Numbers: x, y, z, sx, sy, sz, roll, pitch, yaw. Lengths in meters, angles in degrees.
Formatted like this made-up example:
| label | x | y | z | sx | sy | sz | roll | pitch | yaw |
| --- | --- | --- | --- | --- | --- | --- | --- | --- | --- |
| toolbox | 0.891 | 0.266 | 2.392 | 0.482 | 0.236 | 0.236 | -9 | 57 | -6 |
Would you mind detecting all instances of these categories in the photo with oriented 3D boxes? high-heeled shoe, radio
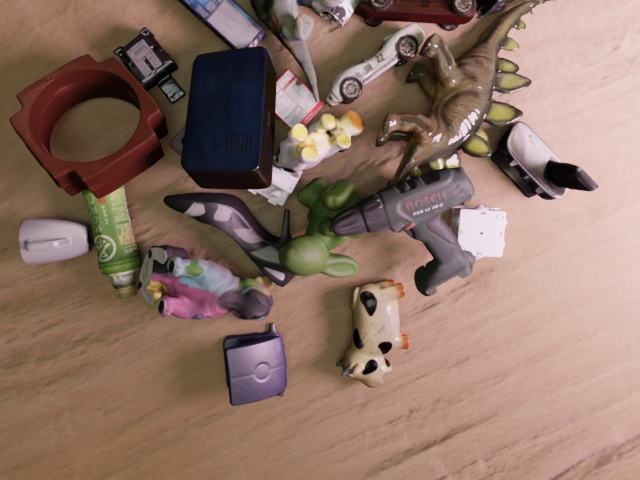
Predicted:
| label | x | y | z | sx | sy | sz | roll | pitch | yaw |
| --- | --- | --- | --- | --- | --- | --- | --- | --- | --- |
| high-heeled shoe | -0.155 | -0.001 | 0.950 | 0.249 | 0.086 | 0.145 | 9 | 105 | 0 |
| radio | -0.144 | -0.196 | 0.873 | 0.131 | 0.073 | 0.229 | -2 | 69 | 9 |

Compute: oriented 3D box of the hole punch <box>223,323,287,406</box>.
| label | x | y | z | sx | sy | sz | roll | pitch | yaw |
| --- | --- | --- | --- | --- | --- | --- | --- | --- | --- |
| hole punch | -0.118 | 0.230 | 0.971 | 0.116 | 0.092 | 0.142 | -6 | 93 | -5 |

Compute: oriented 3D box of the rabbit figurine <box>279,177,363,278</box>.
| label | x | y | z | sx | sy | sz | roll | pitch | yaw |
| --- | --- | --- | --- | --- | --- | --- | --- | --- | --- |
| rabbit figurine | -0.002 | -0.003 | 0.927 | 0.170 | 0.121 | 0.158 | -49 | 131 | -19 |

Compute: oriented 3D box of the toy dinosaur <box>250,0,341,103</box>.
| label | x | y | z | sx | sy | sz | roll | pitch | yaw |
| --- | --- | --- | --- | --- | --- | --- | --- | --- | --- |
| toy dinosaur | -0.064 | -0.442 | 0.878 | 0.131 | 0.192 | 0.404 | -11 | 115 | -39 |

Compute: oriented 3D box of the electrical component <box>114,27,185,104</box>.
| label | x | y | z | sx | sy | sz | roll | pitch | yaw |
| --- | --- | --- | --- | --- | --- | --- | --- | --- | --- |
| electrical component | -0.286 | -0.292 | 0.926 | 0.075 | 0.048 | 0.119 | -33 | 95 | 2 |

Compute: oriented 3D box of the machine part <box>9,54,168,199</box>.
| label | x | y | z | sx | sy | sz | roll | pitch | yaw |
| --- | --- | --- | --- | --- | --- | --- | --- | --- | --- |
| machine part | -0.371 | -0.184 | 0.879 | 0.201 | 0.087 | 0.201 | -39 | 78 | -14 |

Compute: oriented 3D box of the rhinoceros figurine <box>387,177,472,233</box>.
| label | x | y | z | sx | sy | sz | roll | pitch | yaw |
| --- | --- | --- | --- | --- | --- | --- | --- | --- | --- |
| rhinoceros figurine | 0.174 | -0.074 | 0.951 | 0.190 | 0.073 | 0.112 | -28 | 98 | 1 |

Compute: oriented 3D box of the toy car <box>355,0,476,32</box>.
| label | x | y | z | sx | sy | sz | roll | pitch | yaw |
| --- | --- | --- | --- | --- | --- | --- | --- | --- | --- |
| toy car | 0.162 | -0.393 | 0.908 | 0.202 | 0.089 | 0.053 | 4 | 96 | -1 |

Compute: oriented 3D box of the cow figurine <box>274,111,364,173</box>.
| label | x | y | z | sx | sy | sz | roll | pitch | yaw |
| --- | --- | --- | --- | --- | --- | --- | --- | --- | --- |
| cow figurine | 0.001 | -0.165 | 0.924 | 0.167 | 0.098 | 0.068 | -29 | 87 | -37 |

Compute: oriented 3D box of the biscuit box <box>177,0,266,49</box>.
| label | x | y | z | sx | sy | sz | roll | pitch | yaw |
| --- | --- | --- | --- | --- | --- | --- | --- | --- | --- |
| biscuit box | -0.188 | -0.398 | 0.909 | 0.202 | 0.063 | 0.059 | 42 | 94 | -5 |

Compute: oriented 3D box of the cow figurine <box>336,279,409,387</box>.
| label | x | y | z | sx | sy | sz | roll | pitch | yaw |
| --- | --- | --- | --- | --- | --- | --- | --- | --- | --- |
| cow figurine | 0.091 | 0.174 | 0.972 | 0.127 | 0.085 | 0.194 | -6 | 99 | -7 |

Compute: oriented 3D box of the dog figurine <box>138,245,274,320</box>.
| label | x | y | z | sx | sy | sz | roll | pitch | yaw |
| --- | --- | --- | --- | --- | --- | --- | --- | --- | --- |
| dog figurine | -0.187 | 0.085 | 0.949 | 0.219 | 0.192 | 0.108 | 14 | 94 | -38 |

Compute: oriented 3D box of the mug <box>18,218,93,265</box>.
| label | x | y | z | sx | sy | sz | roll | pitch | yaw |
| --- | --- | --- | --- | --- | --- | --- | --- | --- | --- |
| mug | -0.455 | -0.001 | 0.928 | 0.107 | 0.109 | 0.080 | -5 | 93 | -14 |

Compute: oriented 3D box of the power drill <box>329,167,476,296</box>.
| label | x | y | z | sx | sy | sz | roll | pitch | yaw |
| --- | --- | --- | --- | --- | --- | --- | --- | --- | --- |
| power drill | 0.154 | -0.007 | 0.884 | 0.232 | 0.086 | 0.207 | -28 | 116 | 7 |

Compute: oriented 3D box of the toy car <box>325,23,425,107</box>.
| label | x | y | z | sx | sy | sz | roll | pitch | yaw |
| --- | --- | --- | --- | --- | --- | --- | --- | --- | --- |
| toy car | 0.091 | -0.297 | 0.923 | 0.202 | 0.073 | 0.056 | -35 | 100 | 2 |

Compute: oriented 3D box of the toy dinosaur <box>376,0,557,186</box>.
| label | x | y | z | sx | sy | sz | roll | pitch | yaw |
| --- | --- | --- | --- | --- | --- | --- | --- | --- | --- |
| toy dinosaur | 0.242 | -0.249 | 0.912 | 0.198 | 0.105 | 0.471 | 30 | 86 | -2 |

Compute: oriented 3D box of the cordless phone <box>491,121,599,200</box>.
| label | x | y | z | sx | sy | sz | roll | pitch | yaw |
| --- | --- | --- | --- | --- | --- | --- | --- | --- | --- |
| cordless phone | 0.376 | -0.129 | 0.896 | 0.146 | 0.184 | 0.089 | 45 | 98 | -6 |

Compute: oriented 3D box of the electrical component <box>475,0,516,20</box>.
| label | x | y | z | sx | sy | sz | roll | pitch | yaw |
| --- | --- | --- | --- | --- | --- | --- | --- | --- | --- |
| electrical component | 0.285 | -0.440 | 0.883 | 0.058 | 0.134 | 0.114 | -24 | 99 | 1 |
